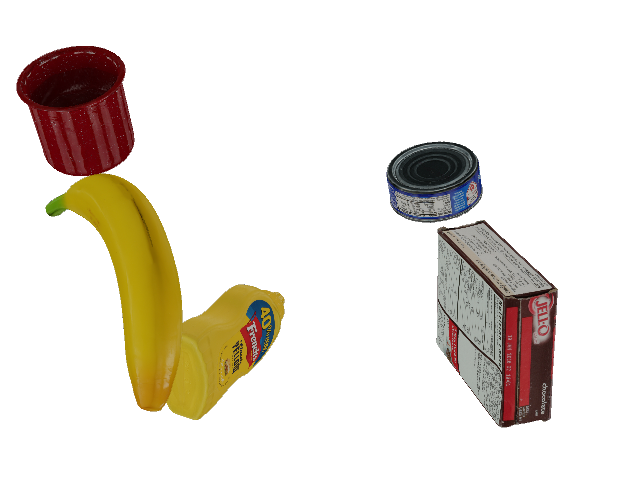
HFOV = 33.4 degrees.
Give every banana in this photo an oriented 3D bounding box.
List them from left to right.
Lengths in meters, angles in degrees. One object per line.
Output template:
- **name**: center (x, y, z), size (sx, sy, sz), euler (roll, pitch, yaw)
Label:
- **banana**: center (-0.120, 0.015, 0.669), size (0.037, 0.070, 0.198), euler (9, 33, -38)

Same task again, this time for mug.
- **mug**: center (-0.213, -0.119, 0.943), size (0.093, 0.081, 0.117), euler (-14, 45, -9)

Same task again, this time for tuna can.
- **tuna can**: center (0.104, -0.055, 0.975), size (0.086, 0.034, 0.086), euler (-9, 36, 6)

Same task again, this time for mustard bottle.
- **mustard bottle**: center (-0.091, 0.099, 1.103), size (0.058, 0.096, 0.191), euler (13, 27, 24)

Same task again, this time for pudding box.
- **pudding box**: center (0.108, 0.049, 0.670), size (0.039, 0.090, 0.113), euler (-8, 24, -14)
